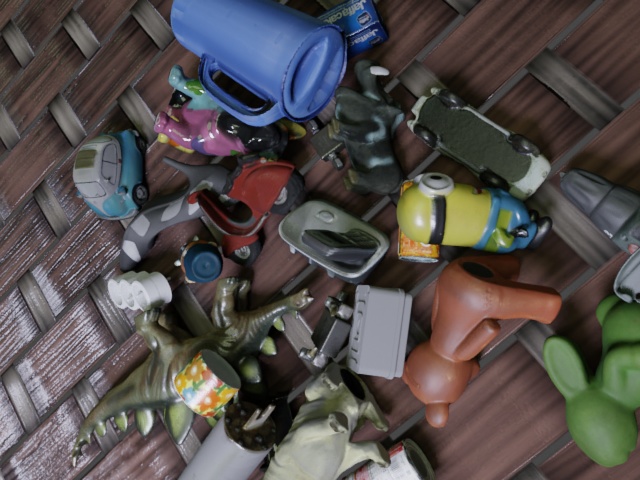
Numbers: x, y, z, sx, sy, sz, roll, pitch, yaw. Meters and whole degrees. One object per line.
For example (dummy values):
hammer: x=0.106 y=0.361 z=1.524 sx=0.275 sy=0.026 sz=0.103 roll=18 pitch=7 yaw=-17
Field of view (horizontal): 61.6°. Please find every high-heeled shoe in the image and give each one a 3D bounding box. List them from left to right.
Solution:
high-heeled shoe: x=-0.225 y=-0.023 z=0.873 sx=0.145 sy=0.086 sz=0.248 roll=28 pitch=113 yaw=-7

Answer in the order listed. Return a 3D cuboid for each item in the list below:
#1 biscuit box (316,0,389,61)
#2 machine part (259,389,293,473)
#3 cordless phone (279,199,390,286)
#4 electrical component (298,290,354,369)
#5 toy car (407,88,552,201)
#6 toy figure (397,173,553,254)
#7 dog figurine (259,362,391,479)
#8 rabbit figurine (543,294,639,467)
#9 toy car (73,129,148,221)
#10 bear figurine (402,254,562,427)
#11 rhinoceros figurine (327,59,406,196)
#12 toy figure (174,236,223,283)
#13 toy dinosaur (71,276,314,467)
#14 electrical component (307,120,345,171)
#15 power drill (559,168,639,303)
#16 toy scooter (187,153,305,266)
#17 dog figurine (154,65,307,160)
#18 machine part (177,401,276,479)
biscuit box: x=-0.001 y=-0.294 z=0.814 sx=0.203 sy=0.062 sz=0.059 roll=-22 pitch=75 yaw=18
machine part: x=-0.053 y=0.283 z=0.754 sx=0.084 sy=0.039 sz=0.139 roll=-12 pitch=78 yaw=25
cordless phone: x=-0.002 y=-0.003 z=0.700 sx=0.147 sy=0.184 sz=0.088 roll=32 pitch=98 yaw=23
electrical component: x=0.010 y=0.120 z=0.728 sx=0.045 sy=0.078 sz=0.102 roll=26 pitch=98 yaw=-18
toy car: x=0.204 y=-0.128 z=0.708 sx=0.202 sy=0.056 sz=0.073 roll=41 pitch=104 yaw=24
toy figure: x=0.184 y=-0.025 z=0.656 sx=0.180 sy=0.082 sz=0.089 roll=16 pitch=79 yaw=-7
dog figurine: x=-0.019 y=0.264 z=0.694 sx=0.190 sy=0.172 sz=0.121 roll=-42 pitch=97 yaw=16
rabbit figurine: x=0.319 y=0.152 z=0.578 sx=0.159 sy=0.121 sz=0.170 roll=33 pitch=92 yaw=30
toy car: x=-0.360 y=-0.117 z=0.910 sx=0.109 sy=0.103 sz=0.161 roll=1 pitch=84 yaw=21
bear figurine: x=0.182 y=0.122 z=0.655 sx=0.132 sy=0.120 sz=0.195 roll=2 pitch=113 yaw=-18
rhinoceros figurine: x=0.068 y=-0.155 z=0.744 sx=0.112 sy=0.073 sz=0.190 roll=-9 pitch=85 yaw=-2
toy figure: x=-0.183 y=0.031 z=0.809 sx=0.064 sy=0.154 sz=0.057 roll=-28 pitch=103 yaw=-16
toy dinosaur: x=-0.203 y=0.192 z=0.793 sx=0.472 sy=0.105 sz=0.198 roll=-27 pitch=73 yaw=17
electrical component: x=0.021 y=-0.152 z=0.803 sx=0.063 sy=0.021 sz=0.094 roll=-37 pitch=71 yaw=12
power drill: x=0.343 y=0.011 z=0.552 sx=0.232 sy=0.207 sz=0.086 roll=37 pitch=113 yaw=12
toy scooter: x=-0.116 y=-0.058 z=0.784 sx=0.135 sy=0.075 sz=0.183 roll=34 pitch=112 yaw=-6
dog figurine: x=-0.137 y=-0.168 z=0.833 sx=0.219 sy=0.191 sz=0.108 roll=21 pitch=86 yaw=-11
machine part: x=-0.129 y=0.295 z=0.710 sx=0.079 sy=0.079 sz=0.243 roll=46 pitch=118 yaw=22
